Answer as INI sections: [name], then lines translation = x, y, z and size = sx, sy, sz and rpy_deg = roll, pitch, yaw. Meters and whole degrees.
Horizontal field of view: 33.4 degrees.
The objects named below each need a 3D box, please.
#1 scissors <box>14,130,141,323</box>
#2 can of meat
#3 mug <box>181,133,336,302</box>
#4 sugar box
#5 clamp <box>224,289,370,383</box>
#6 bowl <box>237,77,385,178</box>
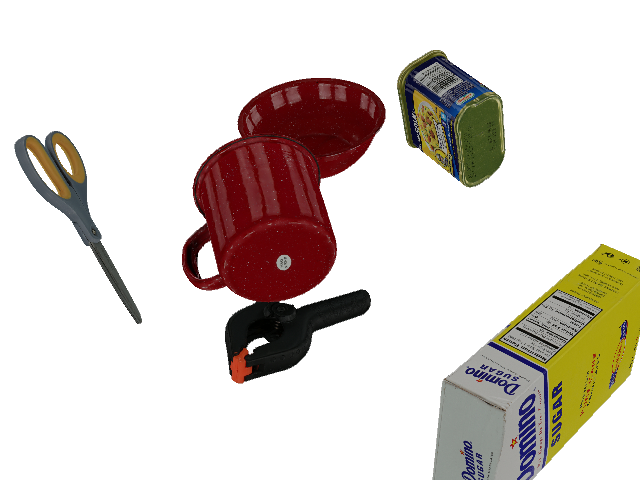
[scissors]
translation = -0.217, -0.022, 1.007
size = 0.016, 0.201, 0.096
rpy_deg = -24, 26, 19
[can of meat]
translation = 0.121, -0.109, 0.972
size = 0.057, 0.102, 0.084
rpy_deg = -32, 49, -15
[mug]
translation = -0.046, -0.007, 0.735
size = 0.117, 0.081, 0.093
rpy_deg = -30, -44, 12
[sugar box]
translation = 0.135, 0.082, 0.633
size = 0.048, 0.093, 0.175
rpy_deg = 24, 41, 30
[clamp]
translation = -0.044, 0.071, 1.002
size = 0.120, 0.039, 0.171
rpy_deg = 20, 33, 29
[bowl]
translation = -0.008, -0.115, 1.172
size = 0.162, 0.055, 0.162
rpy_deg = -4, 39, 3
